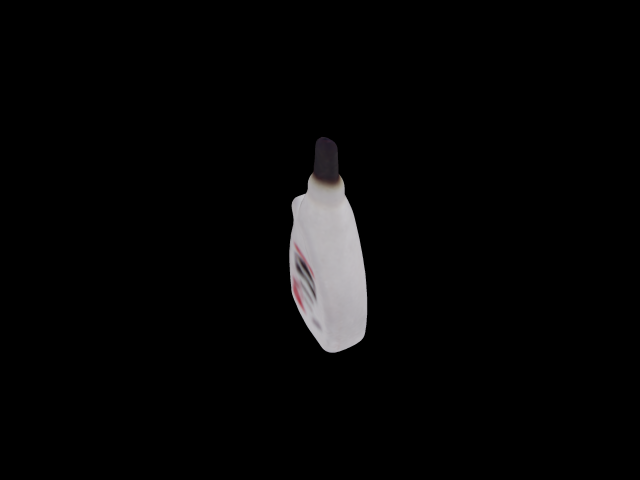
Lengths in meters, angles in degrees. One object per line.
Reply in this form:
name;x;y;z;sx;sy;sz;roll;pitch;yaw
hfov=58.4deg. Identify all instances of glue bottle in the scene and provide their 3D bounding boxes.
glue bottle;0.004;0.001;0.400;0.037;0.173;0.078;-22;48;-20
